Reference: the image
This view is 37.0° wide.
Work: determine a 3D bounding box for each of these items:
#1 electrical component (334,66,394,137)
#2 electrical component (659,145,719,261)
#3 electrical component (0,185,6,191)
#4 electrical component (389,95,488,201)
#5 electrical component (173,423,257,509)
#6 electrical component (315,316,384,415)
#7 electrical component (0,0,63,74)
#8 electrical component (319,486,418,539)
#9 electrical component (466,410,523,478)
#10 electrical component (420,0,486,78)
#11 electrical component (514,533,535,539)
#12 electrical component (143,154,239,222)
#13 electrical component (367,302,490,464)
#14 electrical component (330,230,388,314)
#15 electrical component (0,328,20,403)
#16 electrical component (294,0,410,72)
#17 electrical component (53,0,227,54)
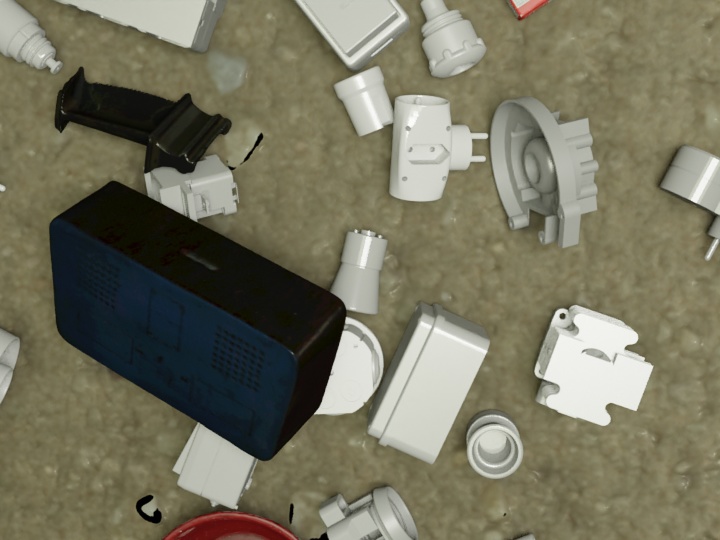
[{"bbox_3d":[0.005,-0.135,0.866,0.040,0.040,0.046,-22,100,6],"label":"electrical component"},{"bbox_3d":[0.299,-0.036,0.848,0.138,0.052,0.073,26,97,1],"label":"electrical component"},{"bbox_3d":[-0.335,-0.074,0.894,0.079,0.044,0.077,24,97,1],"label":"electrical component"},{"bbox_3d":[0.064,-0.098,0.861,0.079,0.043,0.077,-2,110,-15],"label":"electrical component"},{"bbox_3d":[-0.114,0.149,0.894,0.061,0.061,0.096,22,97,2],"label":"electrical component"},{"bbox_3d":[-0.022,0.080,0.885,0.080,0.051,0.080,0,96,4],"label":"electrical component"},{"bbox_3d":[-0.277,-0.190,0.880,0.078,0.040,0.040,40,97,-1],"label":"electrical component"},{"bbox_3d":[0.011,0.216,0.895,0.057,0.058,0.078,-31,93,10],"label":"electrical component"},{"bbox_3d":[0.109,0.141,0.880,0.045,0.055,0.045,0,96,4],"label":"electrical component"},{"bbox_3d":[0.068,-0.187,0.854,0.048,0.048,0.062,-25,87,6],"label":"electrical component"},{"bbox_3d":[0.117,0.248,0.899,0.065,0.044,0.044,-13,95,10],"label":"electrical component"},{"bbox_3d":[-0.135,-0.063,0.867,0.064,0.081,0.042,-17,126,-20],"label":"electrical component"},{"bbox_3d":[0.053,0.088,0.867,0.057,0.078,0.113,24,97,-2],"label":"electrical component"},{"bbox_3d":[0.000,0.000,0.880,0.044,0.044,0.065,13,92,3],"label":"electrical component"},{"bbox_3d":[-0.325,0.087,0.887,0.064,0.099,0.099,22,97,-5],"label":"electrical component"},{"bbox_3d":[-0.012,-0.212,0.847,0.062,0.061,0.096,-38,92,7],"label":"electrical component"},{"bbox_3d":[-0.183,-0.241,0.856,0.150,0.061,0.089,20,97,2],"label":"electrical component"}]
